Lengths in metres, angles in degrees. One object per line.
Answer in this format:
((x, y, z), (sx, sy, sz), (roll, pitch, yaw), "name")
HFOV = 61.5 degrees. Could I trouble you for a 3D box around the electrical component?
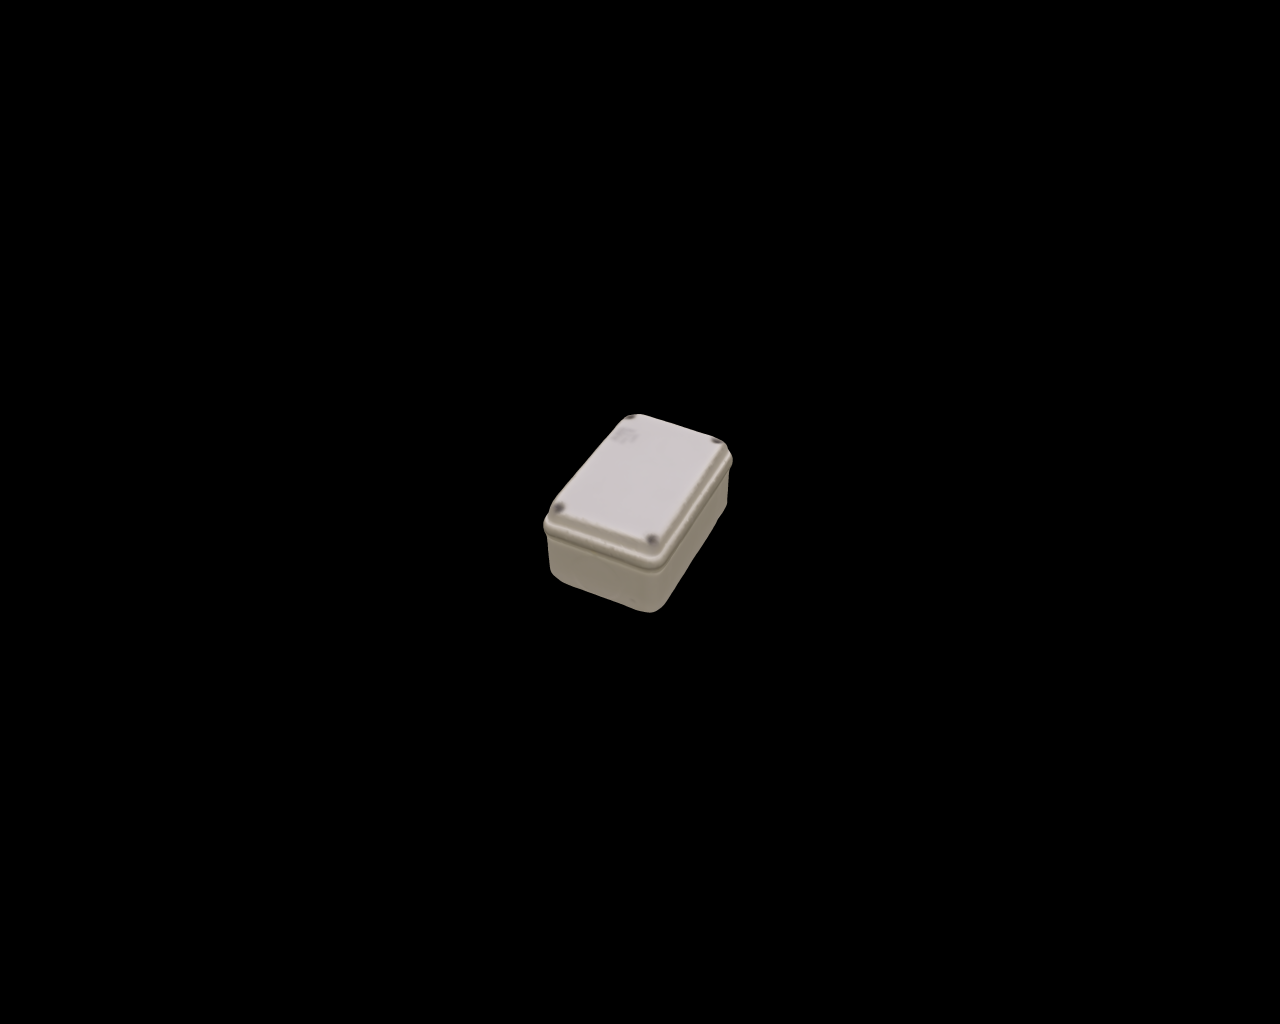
((0.001, -0.003, 0.650), (0.078, 0.057, 0.113), (19, 46, 19), "electrical component")
